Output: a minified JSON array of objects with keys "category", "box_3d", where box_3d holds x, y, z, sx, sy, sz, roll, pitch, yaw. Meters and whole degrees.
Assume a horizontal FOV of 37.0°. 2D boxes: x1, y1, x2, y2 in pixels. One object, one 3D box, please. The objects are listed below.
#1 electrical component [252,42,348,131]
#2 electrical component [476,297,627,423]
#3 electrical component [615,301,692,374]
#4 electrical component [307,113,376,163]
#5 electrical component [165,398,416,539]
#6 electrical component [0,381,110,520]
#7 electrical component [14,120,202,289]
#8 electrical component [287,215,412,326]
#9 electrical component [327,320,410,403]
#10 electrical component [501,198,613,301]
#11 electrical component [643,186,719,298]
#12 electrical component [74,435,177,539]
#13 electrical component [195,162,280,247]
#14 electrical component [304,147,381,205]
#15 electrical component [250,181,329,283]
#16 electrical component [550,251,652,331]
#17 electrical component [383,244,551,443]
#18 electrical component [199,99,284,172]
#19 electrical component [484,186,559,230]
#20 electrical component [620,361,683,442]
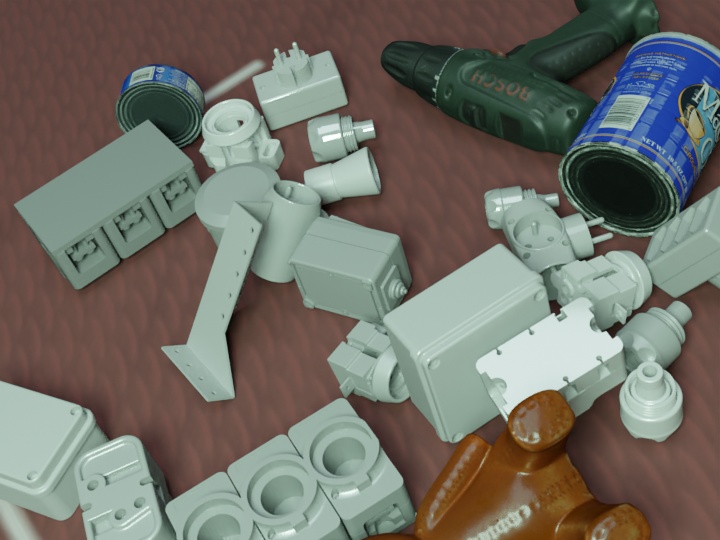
[{"category":"electrical component","box_3d":[-0.064,-0.191,1.061,0.083,0.075,0.047,-19,47,0]},{"category":"electrical component","box_3d":[0.133,0.071,0.741,0.089,0.055,0.050,-31,56,-2]},{"category":"electrical component","box_3d":[0.219,0.048,0.792,0.062,0.043,0.043,-40,51,-19]},{"category":"electrical component","box_3d":[-0.016,-0.127,1.014,0.062,0.043,0.043,-12,48,5]},{"category":"electrical component","box_3d":[-0.049,0.168,0.755,0.150,0.061,0.089,-31,49,-10]},{"category":"electrical component","box_3d":[-0.265,0.139,0.848,0.113,0.057,0.078,12,55,25]},{"category":"electrical component","box_3d":[-0.229,-0.060,1.006,0.150,0.061,0.089,-36,50,-15]},{"category":"electrical component","box_3d":[0.000,0.000,0.886,0.096,0.061,0.061,14,56,27]},{"category":"electrical component","box_3d":[0.014,0.074,0.830,0.055,0.048,0.066,20,58,38]},{"category":"electrical component","box_3d":[0.163,-0.023,0.869,0.079,0.044,0.077,-18,47,1]},{"category":"electrical component","box_3d":[0.270,-0.010,0.813,0.076,0.083,0.047,34,59,-7]},{"category":"electrical component","box_3d":[-0.167,0.178,0.784,0.054,0.059,0.095,-23,48,-4]},{"category":"electrical component","box_3d":[-0.105,-0.055,0.972,0.080,0.051,0.080,-8,48,10]},{"category":"electrical component","box_3d":[-0.018,-0.082,0.977,0.065,0.044,0.044,-16,47,10]},{"category":"electrical component","box_3d":[-0.052,-0.034,0.929,0.079,0.077,0.044,-6,37,-41]},{"category":"electrical component","box_3d":[0.188,0.014,0.822,0.055,0.048,0.066,-22,45,-21]},{"category":"electrical component","box_3d":[0.084,0.055,0.783,0.109,0.108,0.056,-32,46,-11]},{"category":"electrical component","box_3d":[-0.118,-0.126,1.034,0.078,0.057,0.058,5,52,21]},{"category":"electrical component","box_3d":[0.138,-0.055,0.911,0.061,0.035,0.035,-9,48,6]},{"category":"electrical component","box_3d":[0.203,0.088,0.749,0.043,0.062,0.043,-8,49,10]}]
